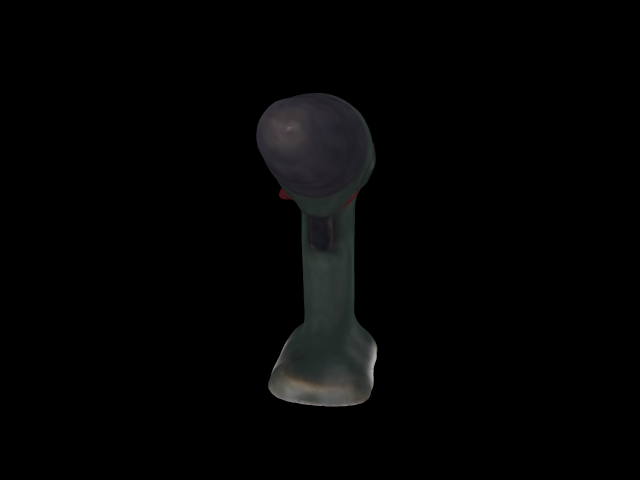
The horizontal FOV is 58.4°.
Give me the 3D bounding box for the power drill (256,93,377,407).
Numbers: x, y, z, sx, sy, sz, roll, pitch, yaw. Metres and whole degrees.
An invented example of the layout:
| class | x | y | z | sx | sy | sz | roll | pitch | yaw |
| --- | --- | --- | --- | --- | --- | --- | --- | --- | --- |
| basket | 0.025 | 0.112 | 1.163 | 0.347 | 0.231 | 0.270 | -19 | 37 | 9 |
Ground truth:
| class | x | y | z | sx | sy | sz | roll | pitch | yaw |
| --- | --- | --- | --- | --- | --- | --- | --- | --- | --- |
| power drill | 0.004 | 0.001 | 0.400 | 0.075 | 0.208 | 0.230 | 2 | 18 | 8 |
